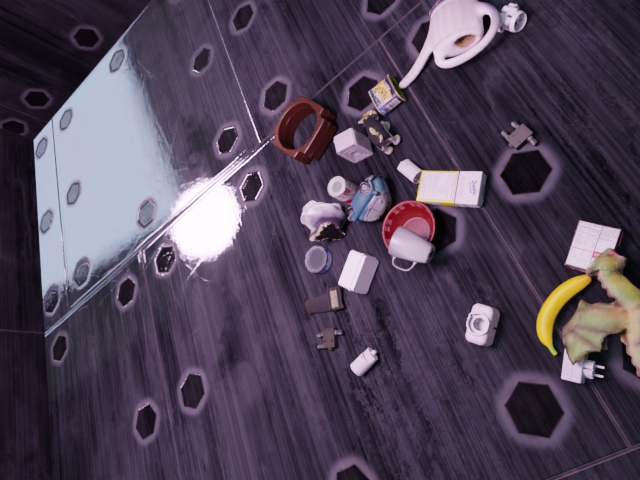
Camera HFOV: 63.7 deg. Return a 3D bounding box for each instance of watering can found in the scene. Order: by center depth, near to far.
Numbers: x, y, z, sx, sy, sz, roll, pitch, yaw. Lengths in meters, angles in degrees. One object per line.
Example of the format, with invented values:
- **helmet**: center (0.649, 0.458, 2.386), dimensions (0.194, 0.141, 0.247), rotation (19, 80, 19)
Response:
- **watering can**: center (0.363, -0.597, 1.513), dimensions (0.344, 0.103, 0.228), rotation (-18, 65, 43)

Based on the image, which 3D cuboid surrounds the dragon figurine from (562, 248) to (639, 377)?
- **dragon figurine**: center (0.624, 0.214, 1.042), dimensions (0.242, 0.121, 0.415), rotation (-6, 73, 39)

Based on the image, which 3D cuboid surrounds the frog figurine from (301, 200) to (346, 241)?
- **frog figurine**: center (0.005, -0.081, 1.613), dimensions (0.137, 0.120, 0.163), rotation (-18, 51, -4)
